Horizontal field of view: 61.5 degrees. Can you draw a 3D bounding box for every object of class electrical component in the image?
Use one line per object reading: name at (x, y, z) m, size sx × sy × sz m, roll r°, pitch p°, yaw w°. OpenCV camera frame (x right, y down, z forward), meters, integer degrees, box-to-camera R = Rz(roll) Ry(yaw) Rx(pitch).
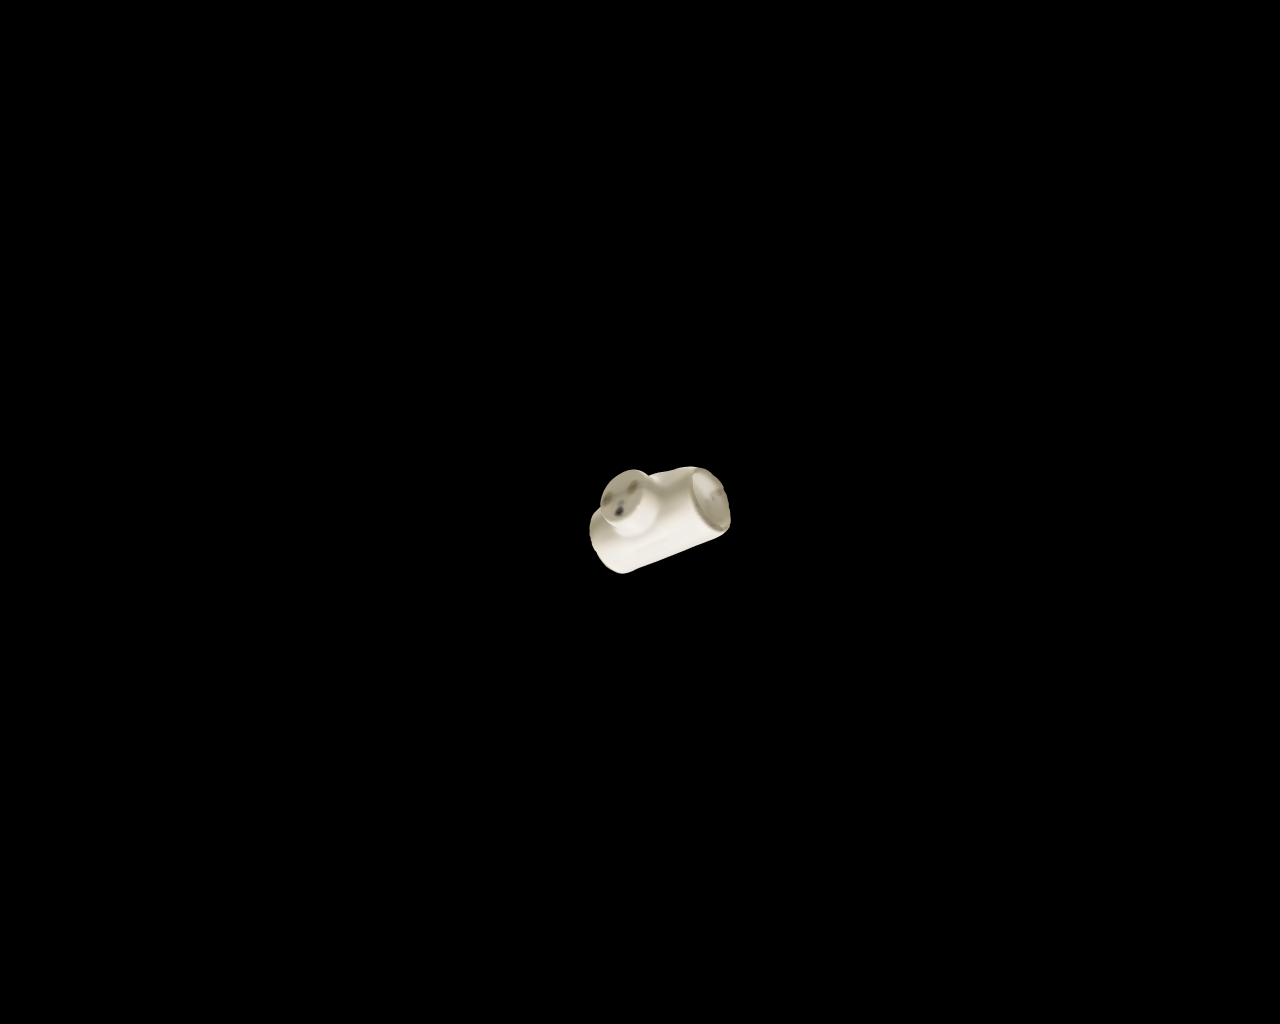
electrical component at (0.001, -0.003, 0.650) m, size 0.077 × 0.043 × 0.079 m, roll -24°, pitch -41°, yaw 31°
